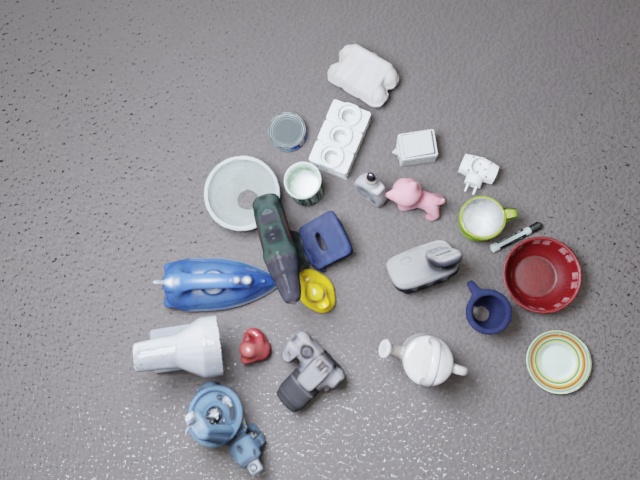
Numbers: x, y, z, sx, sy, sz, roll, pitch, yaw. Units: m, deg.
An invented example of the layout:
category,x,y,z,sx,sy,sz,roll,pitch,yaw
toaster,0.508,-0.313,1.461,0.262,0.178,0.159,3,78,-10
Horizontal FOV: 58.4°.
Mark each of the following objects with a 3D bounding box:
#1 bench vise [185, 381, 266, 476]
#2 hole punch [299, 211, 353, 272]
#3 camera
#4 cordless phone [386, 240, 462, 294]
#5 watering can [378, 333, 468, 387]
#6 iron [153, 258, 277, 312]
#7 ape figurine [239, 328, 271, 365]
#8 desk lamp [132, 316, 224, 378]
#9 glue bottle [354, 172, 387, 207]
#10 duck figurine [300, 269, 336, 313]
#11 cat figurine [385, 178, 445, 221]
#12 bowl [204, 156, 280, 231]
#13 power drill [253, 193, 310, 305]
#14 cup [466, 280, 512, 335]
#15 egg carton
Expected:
category,x,y,z,sx,sy,sz,roll,pitch,yaw
bench vise,-0.184,0.373,1.137,0.207,0.220,0.121,32,86,7
hole punch,0.011,0.004,1.234,0.101,0.091,0.108,-26,82,1
camera,-0.037,0.281,1.198,0.143,0.101,0.137,44,88,8
cordless phone,0.214,0.051,1.166,0.147,0.185,0.094,-23,82,1
watering can,0.205,0.240,1.139,0.172,0.194,0.101,-7,82,3
iron,-0.218,0.089,1.214,0.258,0.141,0.119,-3,83,4
ape figurine,-0.145,0.230,1.216,0.076,0.092,0.078,33,86,8
desk lamp,-0.277,0.225,1.165,0.203,0.213,0.118,-9,82,3
glue bottle,0.107,-0.115,1.201,0.078,0.173,0.037,40,87,8
duck figurine,-0.011,0.108,1.225,0.077,0.086,0.104,-35,82,-1
cat figurine,0.206,-0.094,1.219,0.127,0.118,0.067,17,84,6
bowl,-0.167,-0.098,1.268,0.167,0.075,0.167,0,83,4
power drill,-0.074,0.024,1.178,0.075,0.208,0.229,-19,82,2
cup,0.335,0.139,1.192,0.091,0.095,0.118,-31,82,0
egg carton,0.098,-0.369,1.286,0.150,0.069,0.107,31,86,7
